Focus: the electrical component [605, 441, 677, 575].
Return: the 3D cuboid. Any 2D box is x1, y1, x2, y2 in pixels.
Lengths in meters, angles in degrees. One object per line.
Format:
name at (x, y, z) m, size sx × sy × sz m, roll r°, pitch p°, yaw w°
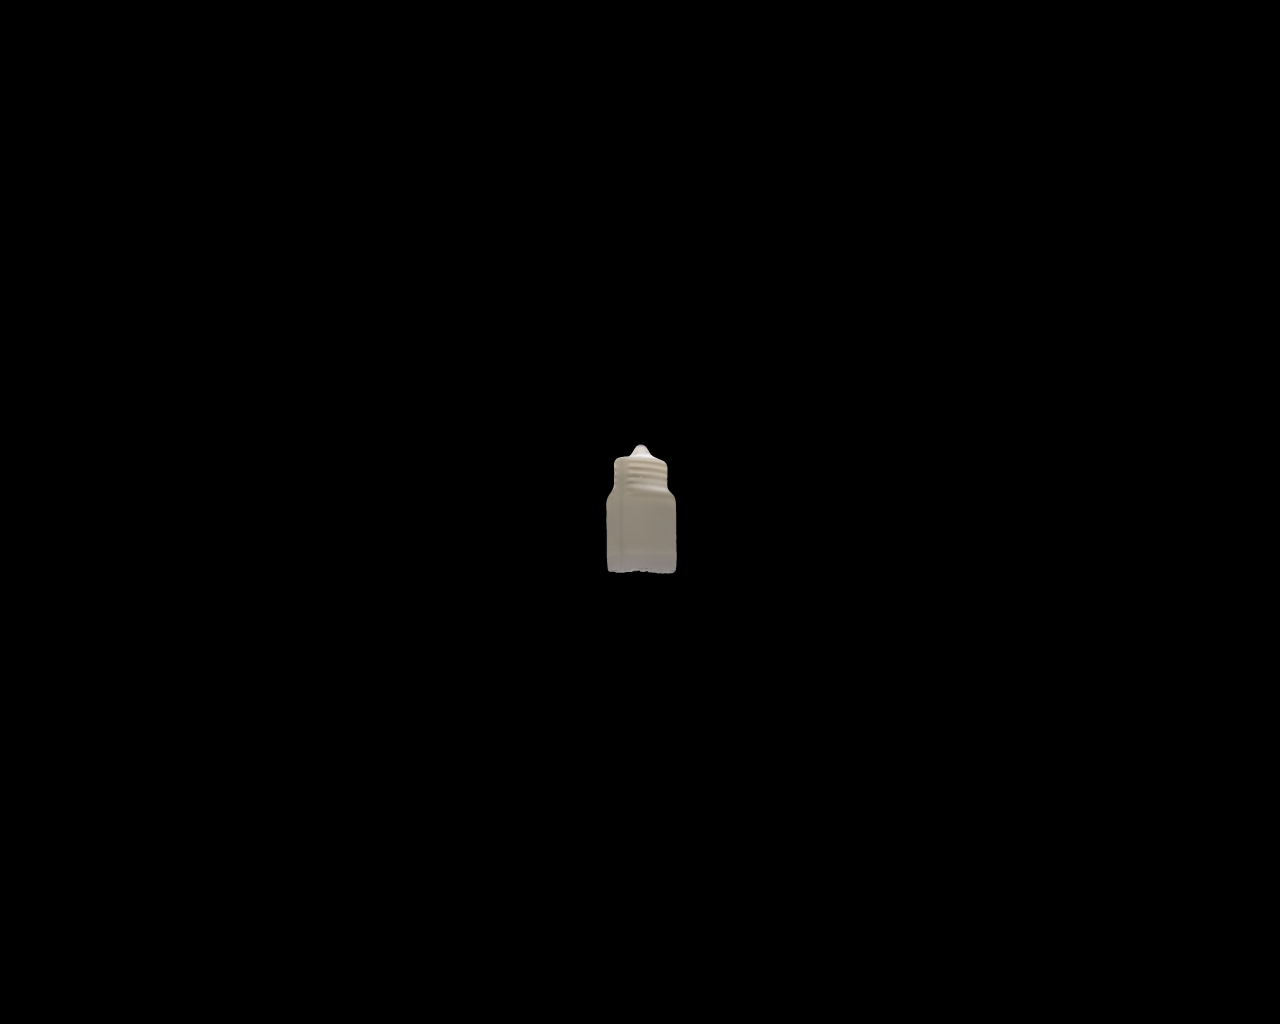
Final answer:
electrical component at (0.001, -0.003, 0.650) m, size 0.043 × 0.081 × 0.043 m, roll 0°, pitch -5°, yaw 0°
